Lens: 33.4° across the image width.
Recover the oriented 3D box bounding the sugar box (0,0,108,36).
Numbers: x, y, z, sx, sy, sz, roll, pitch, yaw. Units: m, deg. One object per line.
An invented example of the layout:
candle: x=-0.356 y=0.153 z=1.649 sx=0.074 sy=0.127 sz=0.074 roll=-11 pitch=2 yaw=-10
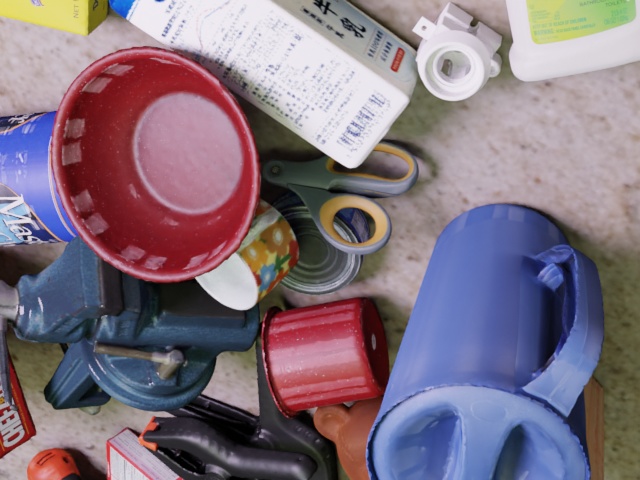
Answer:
sugar box: x=-0.239 y=-0.211 z=0.755 sx=0.176 sy=0.048 sz=0.093 roll=12 pitch=125 yaw=5

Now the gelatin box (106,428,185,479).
gelatin box: x=-0.164 y=0.232 z=1.011 sx=0.089 sy=0.030 sz=0.073 roll=30 pitch=132 yaw=32

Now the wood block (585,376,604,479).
wood block: x=0.152 y=0.168 z=0.801 sx=0.091 sy=0.206 sz=0.090 roll=-32 pitch=110 yaw=30

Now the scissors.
scissors: x=-0.026 y=-0.033 z=0.799 sx=0.202 sy=0.096 sz=0.016 roll=-3 pitch=160 yaw=14

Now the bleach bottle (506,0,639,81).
bleach bottle: x=0.140 y=-0.226 z=0.636 sx=0.103 sy=0.068 sz=0.251 roll=-9 pitch=117 yaw=20

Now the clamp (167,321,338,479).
clamp: x=-0.059 y=0.173 z=0.963 sx=0.165 sy=0.036 sz=0.210 roll=-19 pitch=116 yaw=31

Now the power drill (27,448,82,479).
power drill: x=-0.199 y=0.303 z=1.027 sx=0.188 sy=0.057 sz=0.184 roll=17 pitch=133 yaw=40

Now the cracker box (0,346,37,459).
cracker box: x=-0.338 y=0.078 z=0.897 sx=0.214 sy=0.072 sz=0.164 roll=22 pitch=133 yaw=40

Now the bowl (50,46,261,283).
bowl: x=-0.104 y=-0.055 z=0.739 sx=0.162 sy=0.055 sz=0.162 roll=6 pitch=107 yaw=21

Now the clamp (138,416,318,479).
clamp: x=-0.079 y=0.209 z=0.949 sx=0.172 sy=0.039 sz=0.120 roll=17 pitch=130 yaw=21

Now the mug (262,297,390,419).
mug: x=0.011 y=0.097 z=0.872 sx=0.082 sy=0.093 sz=0.117 roll=-12 pitch=150 yaw=16

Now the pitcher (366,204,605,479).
pitcher: x=0.123 y=0.071 z=0.722 sx=0.149 sy=0.242 sz=0.145 roll=-6 pitch=120 yaw=18

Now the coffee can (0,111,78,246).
coffee can: x=-0.232 y=-0.046 z=0.825 sx=0.140 sy=0.102 sz=0.103 roll=-3 pitch=121 yaw=17

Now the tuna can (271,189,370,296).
tuna can: x=-0.006 y=0.001 z=0.838 sx=0.086 sy=0.033 sz=0.086 roll=7 pitch=123 yaw=10
